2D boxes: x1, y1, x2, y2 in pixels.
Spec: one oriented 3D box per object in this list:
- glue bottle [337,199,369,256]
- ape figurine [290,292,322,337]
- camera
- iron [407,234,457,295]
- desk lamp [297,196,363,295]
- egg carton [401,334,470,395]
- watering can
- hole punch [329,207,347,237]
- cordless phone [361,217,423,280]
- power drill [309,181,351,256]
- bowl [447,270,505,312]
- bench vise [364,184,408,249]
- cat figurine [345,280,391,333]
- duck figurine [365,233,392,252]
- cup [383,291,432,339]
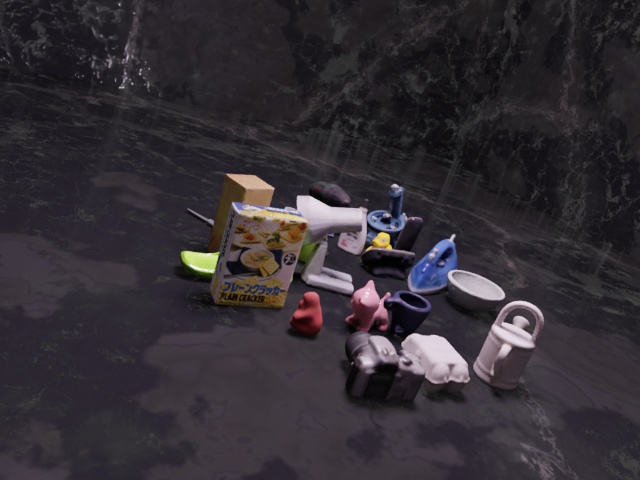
[{"bbox_3d":[0.111,-0.043,1.711,0.078,0.173,0.037,23,21,14],"label":"glue bottle"},{"bbox_3d":[-0.025,0.150,1.203,0.078,0.092,0.076,-4,30,-47],"label":"ape figurine"},{"bbox_3d":[0.114,0.230,1.102,0.143,0.101,0.136,10,22,-22],"label":"camera"},{"bbox_3d":[0.335,0.066,1.665,0.118,0.141,0.259,26,21,21],"label":"iron"},{"bbox_3d":[0.013,0.005,1.439,0.203,0.213,0.118,15,20,-8],"label":"desk lamp"},{"bbox_3d":[0.236,0.254,1.189,0.107,0.069,0.150,8,22,-26],"label":"egg carton"},{"bbox_3d":[0.419,0.219,1.257,0.101,0.194,0.173,19,20,1],"label":"watering can"},{"bbox_3d":[0.034,-0.071,1.836,0.108,0.091,0.101,31,23,31],"label":"hole punch"},{"bbox_3d":[0.211,0.010,1.639,0.148,0.185,0.094,7,23,-28],"label":"cordless phone"},{"bbox_3d":[0.013,-0.066,1.633,0.076,0.208,0.229,9,22,-24],"label":"power drill"},{"bbox_3d":[0.427,0.154,1.610,0.167,0.075,0.167,16,20,-6],"label":"bowl"},{"bbox_3d":[0.224,-0.084,1.846,0.121,0.220,0.208,22,20,11],"label":"bench vise"},{"bbox_3d":[0.114,0.147,1.293,0.128,0.118,0.067,-2,28,-44],"label":"cat figurine"},{"bbox_3d":[0.187,0.019,1.740,0.077,0.086,0.105,33,25,36],"label":"duck figurine"},{"bbox_3d":[0.188,0.176,1.316,0.118,0.095,0.091,9,22,-25],"label":"cup"}]
